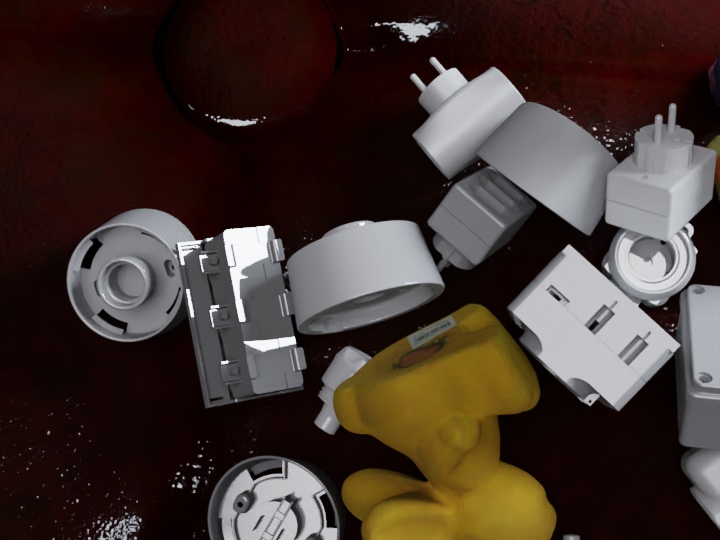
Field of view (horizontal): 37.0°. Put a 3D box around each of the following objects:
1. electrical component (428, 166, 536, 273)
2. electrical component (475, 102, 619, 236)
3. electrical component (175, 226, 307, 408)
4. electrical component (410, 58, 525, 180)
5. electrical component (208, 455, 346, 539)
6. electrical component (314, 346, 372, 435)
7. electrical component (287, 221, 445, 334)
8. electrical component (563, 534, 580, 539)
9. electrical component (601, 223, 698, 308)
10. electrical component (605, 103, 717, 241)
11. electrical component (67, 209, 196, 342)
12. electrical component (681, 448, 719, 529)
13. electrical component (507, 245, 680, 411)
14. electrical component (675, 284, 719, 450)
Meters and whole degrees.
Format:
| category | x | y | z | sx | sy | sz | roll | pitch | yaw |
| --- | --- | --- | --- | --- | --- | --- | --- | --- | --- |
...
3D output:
| category | x | y | z | sx | sy | sz | roll | pitch | yaw |
| --- | --- | --- | --- | --- | --- | --- | --- | --- | --- |
| electrical component | 0.078 | -0.027 | 0.775 | 0.047 | 0.066 | 0.076 | 42 | 122 | 11 |
| electrical component | 0.132 | -0.068 | 0.749 | 0.099 | 0.099 | 0.064 | 37 | 86 | 11 |
| electrical component | -0.082 | 0.033 | 0.787 | 0.079 | 0.063 | 0.121 | -7 | 81 | -32 |
| electrical component | 0.070 | -0.121 | 0.791 | 0.077 | 0.044 | 0.079 | -40 | 80 | 4 |
| electrical component | -0.058 | 0.181 | 0.775 | 0.099 | 0.064 | 0.099 | -1 | 85 | 10 |
| electrical component | -0.010 | 0.090 | 0.786 | 0.043 | 0.043 | 0.062 | 33 | 92 | 11 |
| electrical component | 0.000 | 0.000 | 0.763 | 0.108 | 0.108 | 0.060 | -18 | 76 | 8 |
| electrical component | 0.149 | 0.216 | 0.751 | 0.035 | 0.035 | 0.061 | -2 | 82 | 10 |
| electrical component | 0.202 | -0.006 | 0.751 | 0.058 | 0.057 | 0.078 | 38 | 92 | 11 |
| electrical component | 0.199 | -0.071 | 0.709 | 0.047 | 0.066 | 0.076 | 22 | 133 | 35 |
| electrical component | -0.172 | 0.005 | 0.824 | 0.099 | 0.064 | 0.099 | 1 | 98 | 6 |
| electrical component | 0.265 | 0.154 | 0.727 | 0.059 | 0.054 | 0.095 | -38 | 80 | 4 |
| electrical component | 0.147 | 0.044 | 0.708 | 0.089 | 0.150 | 0.061 | 44 | 92 | 10 |
| electrical component | 0.265 | 0.066 | 0.706 | 0.109 | 0.108 | 0.056 | 5 | 128 | 10 |
